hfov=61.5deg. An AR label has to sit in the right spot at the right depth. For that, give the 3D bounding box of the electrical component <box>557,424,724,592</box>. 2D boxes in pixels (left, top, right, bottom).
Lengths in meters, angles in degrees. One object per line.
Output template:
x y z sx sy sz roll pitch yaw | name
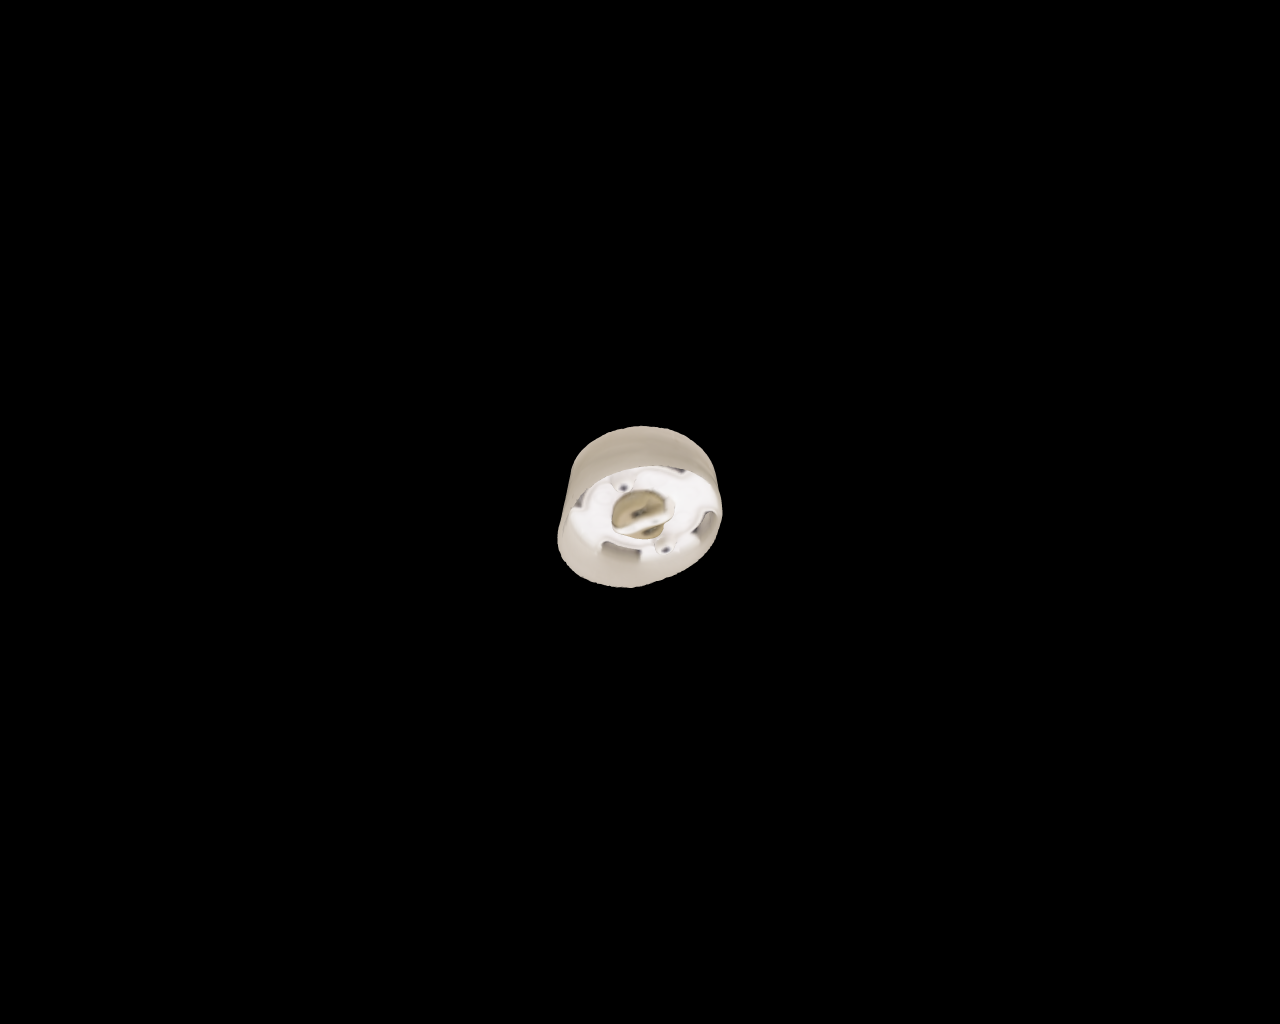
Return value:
0.001 -0.003 0.650 0.099 0.064 0.099 0 -43 0 | electrical component
